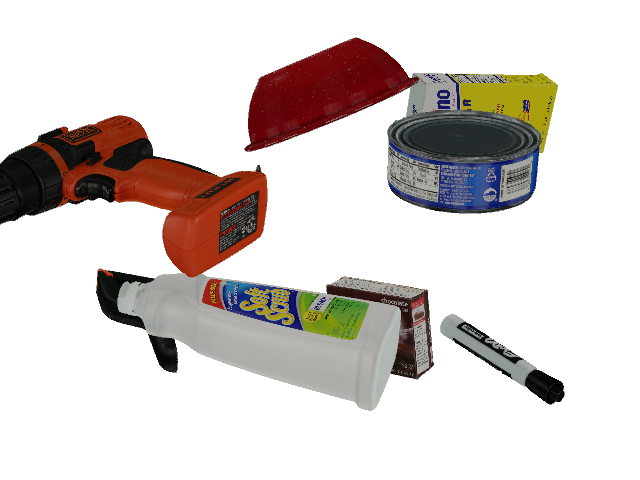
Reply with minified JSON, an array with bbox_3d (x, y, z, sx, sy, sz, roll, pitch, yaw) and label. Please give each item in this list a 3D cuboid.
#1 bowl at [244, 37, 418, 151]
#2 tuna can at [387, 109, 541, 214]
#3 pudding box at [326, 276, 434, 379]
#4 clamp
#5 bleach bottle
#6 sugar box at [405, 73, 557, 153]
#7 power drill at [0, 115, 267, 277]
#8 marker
[{"bbox_3d":[0.000,-0.131,0.914,0.162,0.055,0.162,-22,9,3],"label":"bowl"},{"bbox_3d":[0.081,-0.046,0.606,0.086,0.034,0.086,0,24,0],"label":"tuna can"},{"bbox_3d":[0.062,0.090,1.128,0.114,0.090,0.039,6,22,37],"label":"pudding box"},{"bbox_3d":[-0.169,0.078,1.122,0.210,0.036,0.164,19,21,28],"label":"clamp"},{"bbox_3d":[-0.061,0.077,0.938,0.251,0.068,0.102,10,28,13],"label":"bleach bottle"},{"bbox_3d":[0.192,-0.152,1.285,0.176,0.093,0.048,-4,29,-20],"label":"sugar box"},{"bbox_3d":[-0.149,-0.035,0.800,0.188,0.057,0.184,21,34,26],"label":"power drill"},{"bbox_3d":[0.137,0.090,0.809,0.020,0.020,0.121,0,22,-38],"label":"marker"}]
